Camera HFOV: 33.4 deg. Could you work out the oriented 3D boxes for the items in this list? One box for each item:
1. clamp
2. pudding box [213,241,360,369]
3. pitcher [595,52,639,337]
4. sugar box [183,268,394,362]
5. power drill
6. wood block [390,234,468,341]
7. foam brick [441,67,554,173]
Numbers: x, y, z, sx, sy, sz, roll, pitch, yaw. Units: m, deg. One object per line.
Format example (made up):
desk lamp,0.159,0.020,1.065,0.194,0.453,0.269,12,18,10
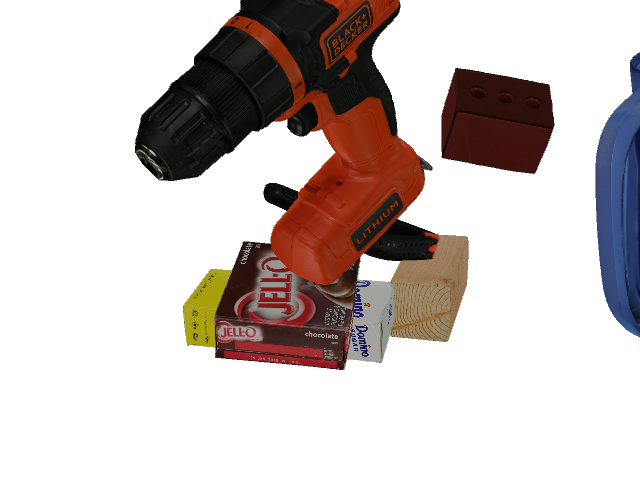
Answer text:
clamp,0.034,-0.009,1.212,0.210,0.036,0.164,14,21,-5
pudding box,-0.021,0.043,0.749,0.090,0.039,0.113,6,26,4
pitcher,0.238,0.008,0.618,0.149,0.243,0.144,1,22,17
sugar box,-0.025,0.064,0.953,0.176,0.048,0.093,1,21,10
power drill,-0.008,-0.057,0.581,0.057,0.184,0.187,35,-21,29
wood block,0.168,0.067,1.630,0.091,0.090,0.206,4,22,14
foam brick,0.136,-0.092,0.828,0.078,0.053,0.051,9,-44,-4
